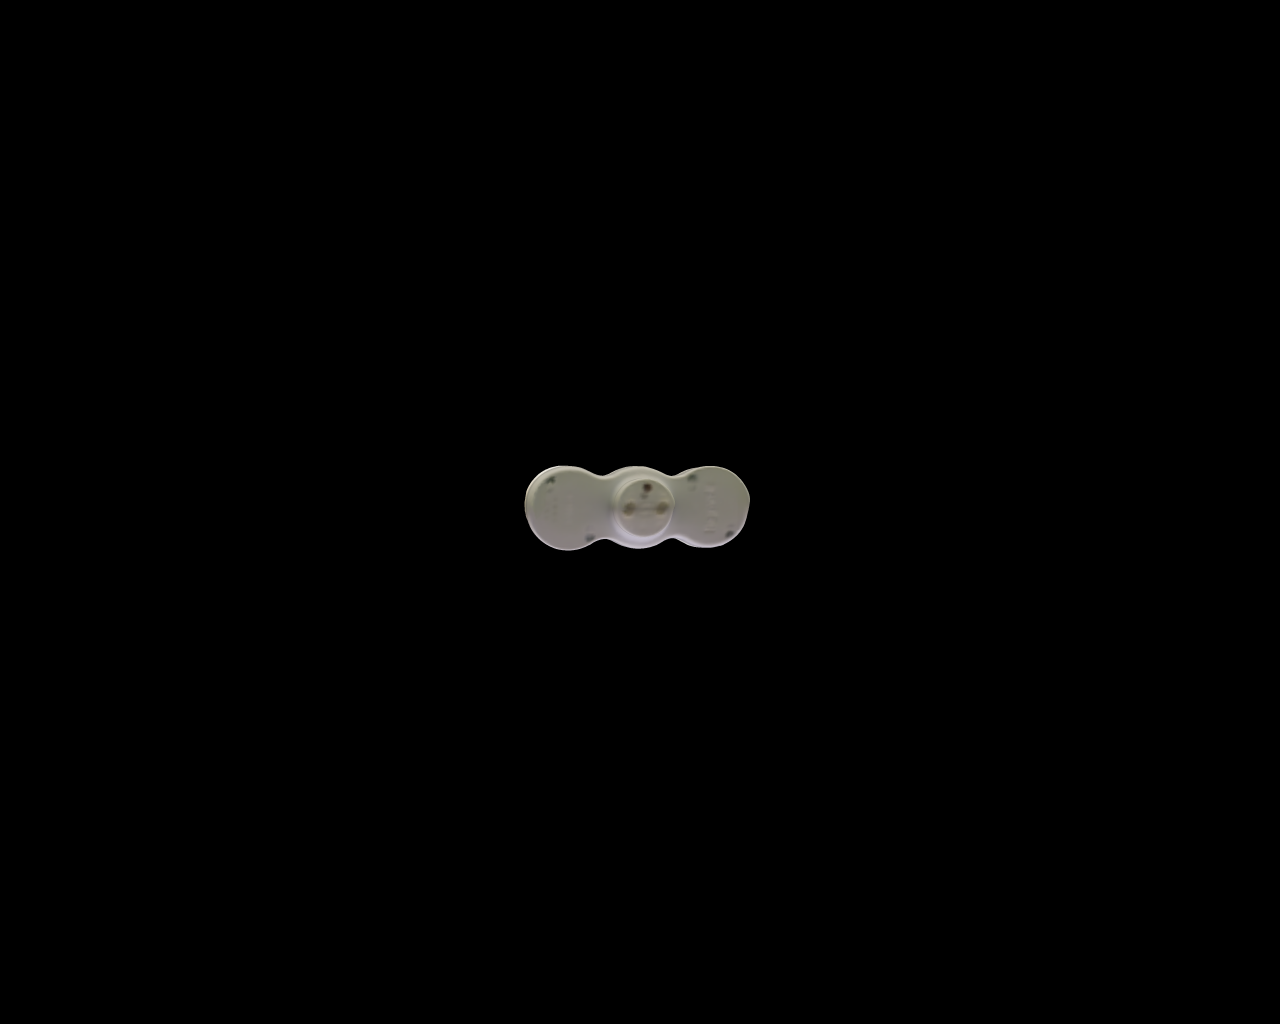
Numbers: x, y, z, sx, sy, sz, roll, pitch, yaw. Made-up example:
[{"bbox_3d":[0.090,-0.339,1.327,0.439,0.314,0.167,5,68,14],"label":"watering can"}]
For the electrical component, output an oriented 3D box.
[{"bbox_3d":[0.001,-0.003,0.650,0.138,0.052,0.073,0,0,-9],"label":"electrical component"}]
